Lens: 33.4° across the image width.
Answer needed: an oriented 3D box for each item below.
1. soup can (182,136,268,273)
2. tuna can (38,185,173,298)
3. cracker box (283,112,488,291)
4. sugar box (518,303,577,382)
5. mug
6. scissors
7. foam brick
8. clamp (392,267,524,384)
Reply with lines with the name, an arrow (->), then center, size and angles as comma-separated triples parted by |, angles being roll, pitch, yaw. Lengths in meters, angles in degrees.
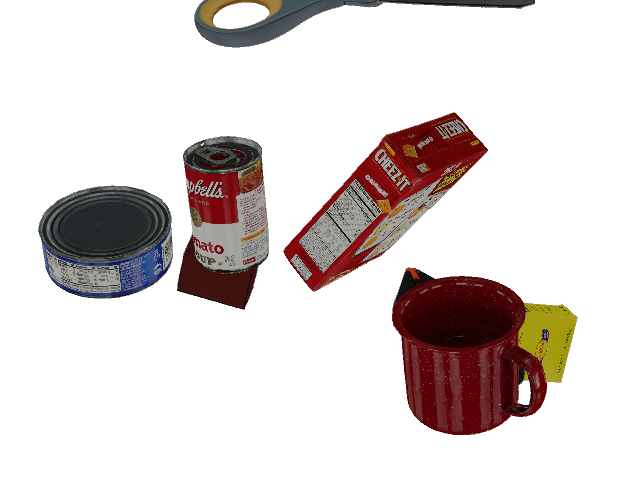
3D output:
soup can -> -0.081, -0.031, 0.933 | 0.068, 0.102, 0.068 | -2, 30, 1
tuna can -> -0.140, 0.001, 0.705 | 0.086, 0.034, 0.086 | 1, 35, -1
cracker box -> 0.073, -0.047, 1.249 | 0.163, 0.072, 0.214 | -25, -18, -52
sugar box -> 0.219, 0.122, 1.309 | 0.176, 0.093, 0.048 | 4, 17, -17
mug -> 0.109, 0.087, 0.757 | 0.117, 0.081, 0.093 | 20, 40, 38
scissors -> 0.012, -0.134, 0.618 | 0.202, 0.096, 0.016 | 22, -27, 25
foam brick -> -0.109, 0.031, 1.147 | 0.078, 0.051, 0.053 | 16, 30, 1
clamp -> 0.133, 0.095, 1.090 | 0.120, 0.171, 0.039 | 0, -44, -14
